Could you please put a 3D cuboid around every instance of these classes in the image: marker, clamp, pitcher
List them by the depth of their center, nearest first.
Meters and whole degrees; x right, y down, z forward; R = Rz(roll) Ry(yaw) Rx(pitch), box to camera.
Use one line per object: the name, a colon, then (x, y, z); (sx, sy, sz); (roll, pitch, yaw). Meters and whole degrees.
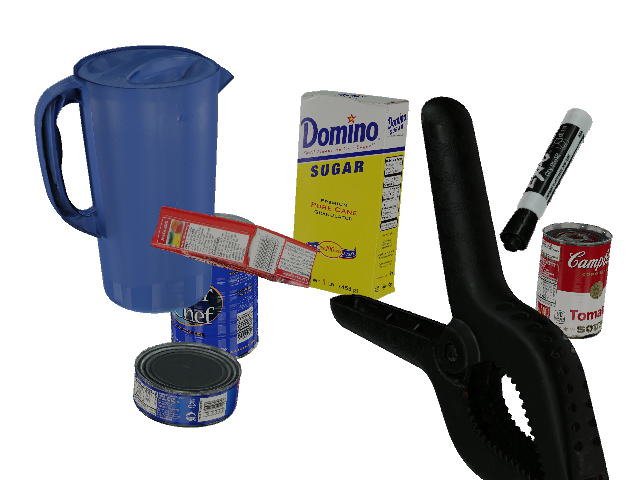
clamp: (0.078, 0.043, 0.526); (0.036, 0.165, 0.210); (-8, 44, -30)
marker: (0.150, -0.040, 0.710); (0.020, 0.121, 0.020); (25, -28, 14)
pitcher: (-0.170, -0.055, 1.016); (0.149, 0.243, 0.144); (8, 27, 13)

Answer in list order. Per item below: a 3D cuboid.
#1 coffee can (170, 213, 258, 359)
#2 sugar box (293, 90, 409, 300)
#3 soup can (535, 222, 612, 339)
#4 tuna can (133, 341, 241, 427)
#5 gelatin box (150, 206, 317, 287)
coffee can: (-0.121, 0.053, 1.212); (0.103, 0.140, 0.103); (1, 26, -1)
sugar box: (0.024, -0.042, 0.952); (0.093, 0.176, 0.048); (11, 17, 33)
soup can: (0.254, 0.040, 1.076); (0.068, 0.102, 0.068); (1, 18, -1)
tuna can: (-0.108, 0.116, 0.861); (0.086, 0.034, 0.086); (7, 21, -3)
gelatin box: (-0.054, 0.005, 0.689); (0.073, 0.030, 0.089); (13, -5, 27)
